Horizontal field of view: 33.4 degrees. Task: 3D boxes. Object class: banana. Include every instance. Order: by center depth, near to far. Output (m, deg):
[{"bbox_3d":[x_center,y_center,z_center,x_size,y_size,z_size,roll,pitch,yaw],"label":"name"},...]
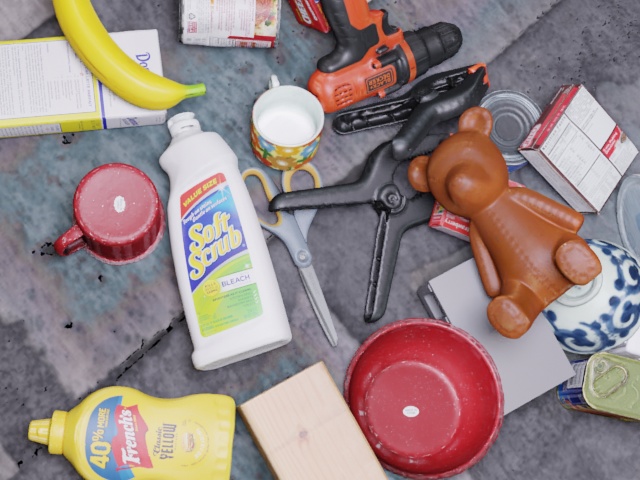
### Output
[{"bbox_3d":[-0.206,-0.191,1.051,0.198,0.037,0.069,43,55,-1],"label":"banana"}]

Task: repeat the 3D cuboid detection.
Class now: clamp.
[{"bbox_3d":[0.058,-0.044,1.094,0.164,0.036,0.210,42,75,-13],"label":"clamp"},{"bbox_3d":[0.099,-0.139,1.110,0.171,0.039,0.120,-33,41,-29],"label":"clamp"}]

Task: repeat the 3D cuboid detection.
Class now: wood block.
[{"bbox_3d":[0.009,0.228,1.020,0.090,0.090,0.206,-28,85,-11],"label":"wood block"}]

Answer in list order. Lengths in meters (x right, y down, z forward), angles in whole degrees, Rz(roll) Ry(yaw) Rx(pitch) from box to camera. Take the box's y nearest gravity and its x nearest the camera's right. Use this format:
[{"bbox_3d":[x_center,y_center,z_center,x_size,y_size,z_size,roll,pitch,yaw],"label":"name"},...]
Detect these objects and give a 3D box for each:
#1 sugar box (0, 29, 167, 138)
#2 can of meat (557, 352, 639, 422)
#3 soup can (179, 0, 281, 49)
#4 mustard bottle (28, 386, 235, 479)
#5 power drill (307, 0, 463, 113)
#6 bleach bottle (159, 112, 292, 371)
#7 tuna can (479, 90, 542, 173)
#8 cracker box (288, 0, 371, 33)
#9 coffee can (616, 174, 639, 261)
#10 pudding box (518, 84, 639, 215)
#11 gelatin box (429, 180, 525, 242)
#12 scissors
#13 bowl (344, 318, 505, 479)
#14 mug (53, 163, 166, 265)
[{"bbox_3d":[-0.247,-0.158,1.078,0.176,0.048,0.093,-5,80,-12],"label":"sugar box"},{"bbox_3d":[0.299,0.151,1.075,0.102,0.084,0.057,14,78,-5],"label":"can of meat"},{"bbox_3d":[-0.094,-0.234,1.101,0.102,0.068,0.068,2,80,-7],"label":"soup can"},{"bbox_3d":[-0.179,0.189,1.017,0.191,0.058,0.096,6,80,-6],"label":"mustard bottle"},{"bbox_3d":[0.061,-0.236,1.077,0.184,0.057,0.187,-27,128,-20],"label":"power drill"},{"bbox_3d":[-0.110,-0.005,1.059,0.102,0.068,0.251,-19,78,3],"label":"bleach bottle"},{"bbox_3d":[0.196,-0.116,1.135,0.086,0.034,0.086,1,80,-8],"label":"tuna can"},{"bbox_3d":[0.040,-0.343,1.099,0.213,0.072,0.164,-38,125,-13],"label":"cracker box"},{"bbox_3d":[0.397,-0.029,1.111,0.140,0.103,0.103,-10,81,-10],"label":"coffee can"},{"bbox_3d":[0.272,-0.094,1.119,0.113,0.039,0.090,41,77,-23],"label":"pudding box"},{"bbox_3d":[0.164,-0.035,1.103,0.089,0.030,0.073,20,81,-23],"label":"gelatin box"},{"bbox_3d":[-0.007,0.001,1.096,0.096,0.016,0.202,-35,86,-12],"label":"scissors"},{"bbox_3d":[0.094,0.158,1.028,0.162,0.055,0.162,1,93,17],"label":"bowl"},{"bbox_3d":[-0.207,-0.022,1.039,0.117,0.081,0.093,-31,85,-12],"label":"mug"}]
